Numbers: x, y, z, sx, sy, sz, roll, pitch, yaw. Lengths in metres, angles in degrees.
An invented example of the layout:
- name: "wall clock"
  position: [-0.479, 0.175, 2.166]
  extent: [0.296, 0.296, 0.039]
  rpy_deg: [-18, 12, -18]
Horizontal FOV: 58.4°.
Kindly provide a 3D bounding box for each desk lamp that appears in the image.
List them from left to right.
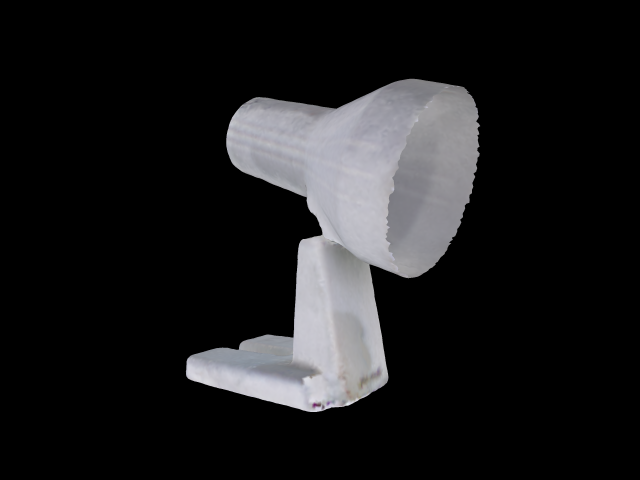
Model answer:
- name: "desk lamp"
  position: [0.004, 0.001, 0.400]
  extent: [0.202, 0.213, 0.118]
  rpy_deg: [1, 2, 35]
